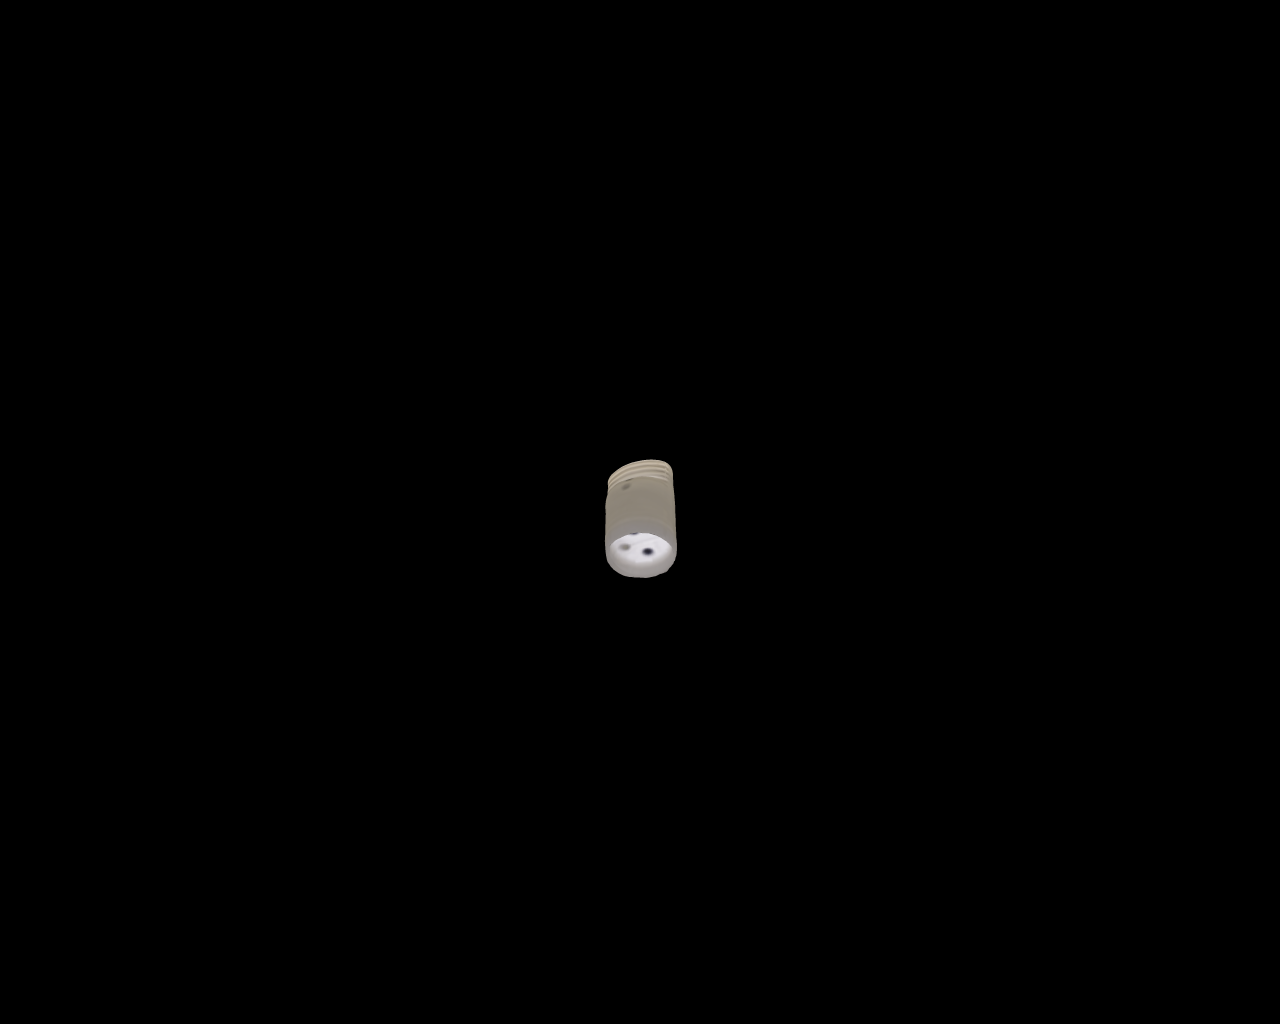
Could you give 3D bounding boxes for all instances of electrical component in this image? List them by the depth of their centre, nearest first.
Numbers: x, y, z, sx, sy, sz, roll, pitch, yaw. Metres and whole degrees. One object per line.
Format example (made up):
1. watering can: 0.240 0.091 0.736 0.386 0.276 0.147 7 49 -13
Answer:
1. electrical component: 0.001 -0.003 0.650 0.043 0.081 0.043 0 -44 0
